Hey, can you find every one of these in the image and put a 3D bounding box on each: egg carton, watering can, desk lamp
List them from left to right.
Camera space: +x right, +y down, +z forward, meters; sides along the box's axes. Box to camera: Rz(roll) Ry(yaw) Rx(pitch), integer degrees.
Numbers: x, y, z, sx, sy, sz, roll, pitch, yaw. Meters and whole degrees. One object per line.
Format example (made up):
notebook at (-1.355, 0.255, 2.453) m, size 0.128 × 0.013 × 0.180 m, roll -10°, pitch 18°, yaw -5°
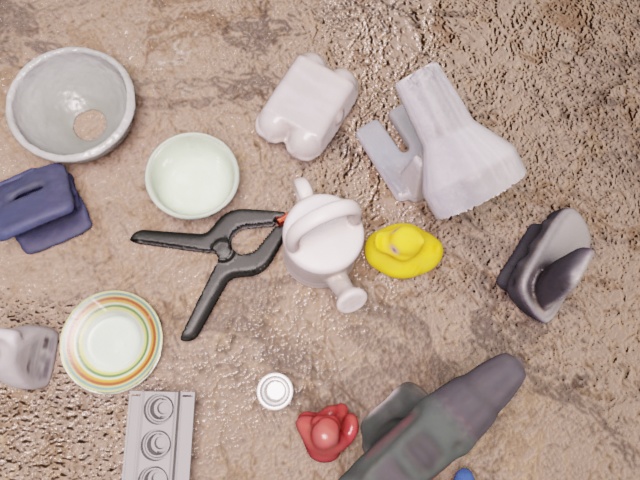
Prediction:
egg carton at (-0.016, -0.187, 0.806) m, size 0.107 × 0.069 × 0.150 m, roll 29°, pitch 77°, yaw 4°
watering can at (0.008, 0.002, 0.699) m, size 0.101 × 0.194 × 0.173 m, roll -43°, pitch 82°, yaw -11°
desk lamp at (0.142, -0.115, 0.723) m, size 0.118 × 0.213 × 0.203 m, roll -31°, pitch 80°, yaw -9°

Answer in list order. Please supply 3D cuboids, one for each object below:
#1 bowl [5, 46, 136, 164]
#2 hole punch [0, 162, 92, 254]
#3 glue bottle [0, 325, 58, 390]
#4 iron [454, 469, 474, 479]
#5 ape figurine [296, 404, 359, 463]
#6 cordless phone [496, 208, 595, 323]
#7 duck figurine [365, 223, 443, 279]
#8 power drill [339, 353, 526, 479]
bowl at (-0.329, -0.173, 0.784) m, size 0.167 × 0.075 × 0.167 m, roll 1°, pitch 77°, yaw -3°
hole punch at (-0.371, -0.047, 0.744) m, size 0.109 × 0.091 × 0.101 m, roll -25°, pitch 79°, yaw -8°
glue bottle at (-0.357, 0.133, 0.660) m, size 0.037 × 0.173 × 0.078 m, roll 7°, pitch 76°, yaw -1°
iron at (0.157, 0.403, 0.640) m, size 0.118 × 0.141 × 0.258 m, roll -8°, pitch 77°, yaw -4°
ape figurine at (0.008, 0.234, 0.697) m, size 0.078 × 0.092 × 0.076 m, roll 21°, pitch 77°, yaw 2°
cordless phone at (0.309, 0.022, 0.715) m, size 0.094 × 0.185 × 0.148 m, roll 30°, pitch 77°, yaw 5°
duck figurine at (0.115, 0.008, 0.759) m, size 0.104 × 0.086 × 0.077 m, roll 5°, pitch 77°, yaw -2°
power drill at (0.113, 0.212, 0.648) m, size 0.230 × 0.208 × 0.075 m, roll -41°, pitch 82°, yaw -11°
